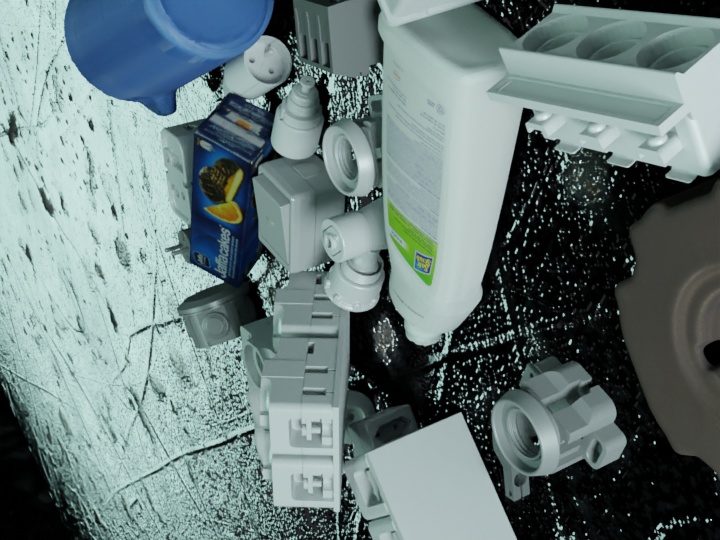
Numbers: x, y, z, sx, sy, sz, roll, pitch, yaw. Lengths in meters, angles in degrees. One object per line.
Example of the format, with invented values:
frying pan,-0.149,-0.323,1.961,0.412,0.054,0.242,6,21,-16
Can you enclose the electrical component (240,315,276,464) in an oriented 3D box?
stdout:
electrical component,-0.071,0.129,1.065,0.089,0.062,0.150,32,134,51

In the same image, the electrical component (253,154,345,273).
electrical component,-0.054,-0.044,0.923,0.061,0.061,0.096,45,144,41

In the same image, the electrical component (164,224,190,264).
electrical component,-0.166,-0.029,1.124,0.066,0.077,0.047,22,125,56

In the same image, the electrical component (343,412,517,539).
electrical component,0.060,0.200,0.836,0.150,0.089,0.062,67,153,9

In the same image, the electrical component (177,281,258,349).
electrical component,-0.150,0.046,1.142,0.080,0.080,0.051,1,113,62

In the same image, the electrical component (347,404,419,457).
electrical component,0.019,0.157,0.932,0.077,0.047,0.065,-26,83,63

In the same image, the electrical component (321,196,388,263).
electrical component,0.004,-0.030,0.820,0.044,0.065,0.044,40,140,45

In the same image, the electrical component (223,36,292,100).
electrical component,-0.095,-0.172,0.938,0.081,0.043,0.043,-11,97,63

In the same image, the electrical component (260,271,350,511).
electrical component,-0.042,0.093,0.886,0.186,0.060,0.105,-86,-3,-57

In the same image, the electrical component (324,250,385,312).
electrical component,0.000,0.000,0.871,0.048,0.048,0.062,55,143,28

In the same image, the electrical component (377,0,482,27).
electrical component,0.045,-0.196,0.602,0.048,0.100,0.099,143,107,-76

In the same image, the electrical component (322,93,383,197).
electrical component,0.010,-0.086,0.782,0.058,0.057,0.078,10,115,60

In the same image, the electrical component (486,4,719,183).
electrical component,0.134,-0.090,0.537,0.121,0.079,0.063,26,151,54

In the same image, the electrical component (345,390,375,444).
electrical component,-0.017,0.130,0.988,0.062,0.048,0.048,-168,62,-69

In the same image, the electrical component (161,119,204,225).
electrical component,-0.159,-0.101,1.086,0.054,0.059,0.095,37,137,48

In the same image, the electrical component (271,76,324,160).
electrical component,-0.049,-0.126,0.885,0.040,0.040,0.078,56,149,27

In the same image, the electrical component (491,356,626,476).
electrical component,0.122,0.097,0.690,0.078,0.057,0.058,52,147,33
